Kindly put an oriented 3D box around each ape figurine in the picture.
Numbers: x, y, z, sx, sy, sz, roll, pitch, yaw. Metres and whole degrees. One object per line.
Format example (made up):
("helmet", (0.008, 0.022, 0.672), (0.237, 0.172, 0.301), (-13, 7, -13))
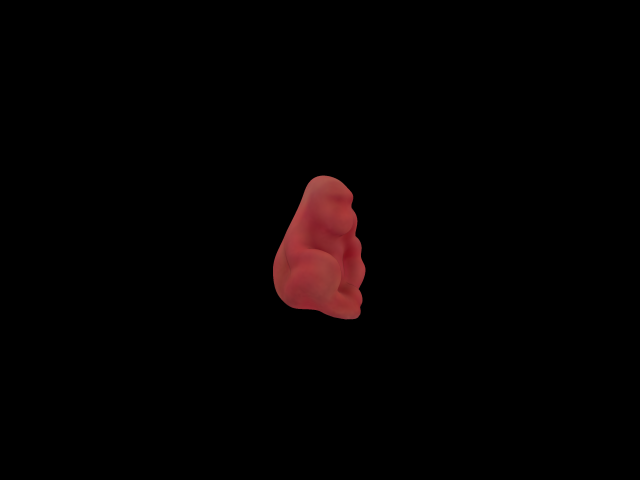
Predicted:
("ape figurine", (0.004, 0.001, 0.400), (0.075, 0.092, 0.078), (8, 13, 39))
